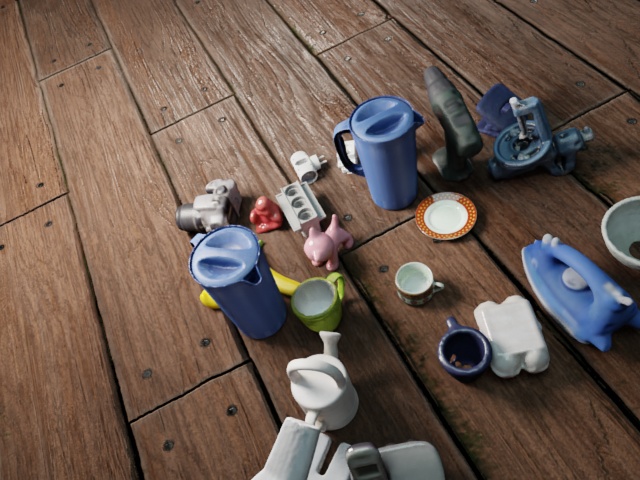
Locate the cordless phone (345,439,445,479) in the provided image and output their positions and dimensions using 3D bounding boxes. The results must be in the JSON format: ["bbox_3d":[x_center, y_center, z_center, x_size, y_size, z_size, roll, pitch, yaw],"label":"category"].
[{"bbox_3d":[0.114,0.351,0.883,0.147,0.185,0.094,-17,52,3],"label":"cordless phone"}]

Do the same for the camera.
[{"bbox_3d":[-0.266,-0.075,1.347,0.136,0.101,0.143,-3,54,12],"label":"camera"}]

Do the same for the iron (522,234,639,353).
[{"bbox_3d":[0.456,0.066,1.030,0.119,0.142,0.257,-31,53,-8],"label":"iron"}]

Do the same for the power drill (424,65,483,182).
[{"bbox_3d":[0.285,-0.240,1.256,0.075,0.209,0.229,-20,52,0],"label":"power drill"}]

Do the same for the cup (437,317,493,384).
[{"bbox_3d":[0.250,0.202,1.013,0.091,0.095,0.117,-19,52,1],"label":"cup"}]

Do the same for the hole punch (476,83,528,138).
[{"bbox_3d":[0.427,-0.299,1.336,0.100,0.091,0.109,30,66,31],"label":"hole punch"}]

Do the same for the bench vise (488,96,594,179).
[{"bbox_3d":[0.456,-0.228,1.195,0.207,0.220,0.121,-22,52,-2],"label":"bench vise"}]

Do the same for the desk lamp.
[{"bbox_3d":[-0.037,0.375,0.887,0.117,0.214,0.203,14,59,24],"label":"desk lamp"}]

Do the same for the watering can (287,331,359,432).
[{"bbox_3d":[0.001,0.242,0.987,0.101,0.194,0.172,-14,52,5],"label":"watering can"}]

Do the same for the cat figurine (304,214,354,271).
[{"bbox_3d":[0.011,0.004,1.206,0.067,0.118,0.128,18,61,26],"label":"cat figurine"}]

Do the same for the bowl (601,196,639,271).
[{"bbox_3d":[0.616,0.001,1.077,0.167,0.075,0.167,-7,53,10],"label":"bowl"}]

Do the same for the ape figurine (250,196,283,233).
[{"bbox_3d":[-0.123,-0.064,1.308,0.077,0.092,0.076,25,64,29],"label":"ape figurine"}]

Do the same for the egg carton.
[{"bbox_3d":[0.343,0.173,1.027,0.107,0.069,0.150,-13,52,5],"label":"egg carton"}]

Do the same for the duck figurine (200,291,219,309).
[{"bbox_3d":[-0.216,0.091,1.222,0.105,0.086,0.077,-39,55,-14],"label":"duck figurine"}]
